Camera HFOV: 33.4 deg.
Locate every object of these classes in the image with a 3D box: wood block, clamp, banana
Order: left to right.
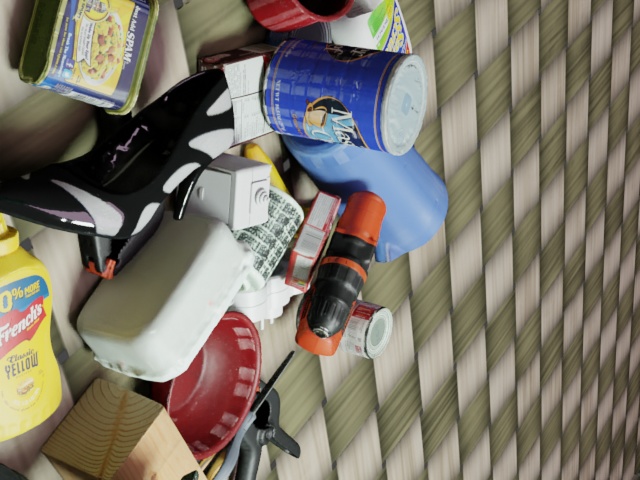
[{"bbox_3d":[-0.176,0.242,1.056,0.090,0.090,0.206,-54,144,-31],"label":"wood block"},{"bbox_3d":[-0.163,-0.066,0.986,0.164,0.036,0.210,11,95,-51],"label":"clamp"},{"bbox_3d":[-0.068,0.229,1.285,0.120,0.039,0.171,-34,131,-51],"label":"clamp"},{"bbox_3d":[-0.040,-0.045,1.219,0.197,0.037,0.069,37,42,-61],"label":"banana"}]

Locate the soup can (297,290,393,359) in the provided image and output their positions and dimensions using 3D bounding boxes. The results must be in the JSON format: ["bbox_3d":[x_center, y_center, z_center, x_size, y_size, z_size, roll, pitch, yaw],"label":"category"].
[{"bbox_3d":[0.031,0.104,1.333,0.068,0.102,0.068,-31,128,-51],"label":"soup can"}]

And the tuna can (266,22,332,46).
[{"bbox_3d":[-0.023,-0.214,1.168,0.086,0.034,0.086,-32,129,-50],"label":"tuna can"}]

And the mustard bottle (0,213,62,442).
[{"bbox_3d":[-0.260,0.064,0.866,0.096,0.058,0.192,-25,123,-48],"label":"mustard bottle"}]

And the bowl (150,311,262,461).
[{"bbox_3d":[-0.129,0.147,1.127,0.161,0.055,0.162,-33,130,-50],"label":"bowl"}]

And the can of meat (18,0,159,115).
[{"bbox_3d":[-0.188,-0.162,0.867,0.083,0.058,0.102,15,89,-40],"label":"can of meat"}]

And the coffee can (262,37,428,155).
[{"bbox_3d":[0.026,-0.149,1.094,0.102,0.140,0.103,-39,135,-53],"label":"coffee can"}]

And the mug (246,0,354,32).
[{"bbox_3d":[-0.031,-0.265,1.072,0.117,0.082,0.093,49,60,-23],"label":"mug"}]

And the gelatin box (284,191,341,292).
[{"bbox_3d":[-0.008,0.001,1.170,0.073,0.030,0.089,107,5,-56],"label":"gelatin box"}]

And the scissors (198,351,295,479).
[{"bbox_3d":[-0.083,0.209,1.182,0.016,0.096,0.201,41,85,-14],"label":"scissors"}]

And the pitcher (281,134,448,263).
[{"bbox_3d":[0.053,-0.098,1.269,0.145,0.149,0.242,-39,143,4],"label":"pitcher"}]

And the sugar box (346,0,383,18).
[{"bbox_3d":[0.020,-0.330,1.115,0.093,0.048,0.176,-49,118,-35],"label":"sugar box"}]

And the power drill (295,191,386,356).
[{"bbox_3d":[0.018,0.059,1.203,0.188,0.057,0.184,111,2,-58],"label":"power drill"}]

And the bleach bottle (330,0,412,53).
[{"bbox_3d":[0.072,-0.241,1.293,0.102,0.068,0.250,-68,152,-15],"label":"bleach bottle"}]

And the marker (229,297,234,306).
[{"bbox_3d":[-0.135,0.079,1.043,0.020,0.121,0.020,41,33,-35],"label":"marker"}]

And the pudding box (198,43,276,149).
[{"bbox_3d":[-0.078,-0.149,1.100,0.113,0.039,0.090,-27,125,-51],"label":"pudding box"}]
